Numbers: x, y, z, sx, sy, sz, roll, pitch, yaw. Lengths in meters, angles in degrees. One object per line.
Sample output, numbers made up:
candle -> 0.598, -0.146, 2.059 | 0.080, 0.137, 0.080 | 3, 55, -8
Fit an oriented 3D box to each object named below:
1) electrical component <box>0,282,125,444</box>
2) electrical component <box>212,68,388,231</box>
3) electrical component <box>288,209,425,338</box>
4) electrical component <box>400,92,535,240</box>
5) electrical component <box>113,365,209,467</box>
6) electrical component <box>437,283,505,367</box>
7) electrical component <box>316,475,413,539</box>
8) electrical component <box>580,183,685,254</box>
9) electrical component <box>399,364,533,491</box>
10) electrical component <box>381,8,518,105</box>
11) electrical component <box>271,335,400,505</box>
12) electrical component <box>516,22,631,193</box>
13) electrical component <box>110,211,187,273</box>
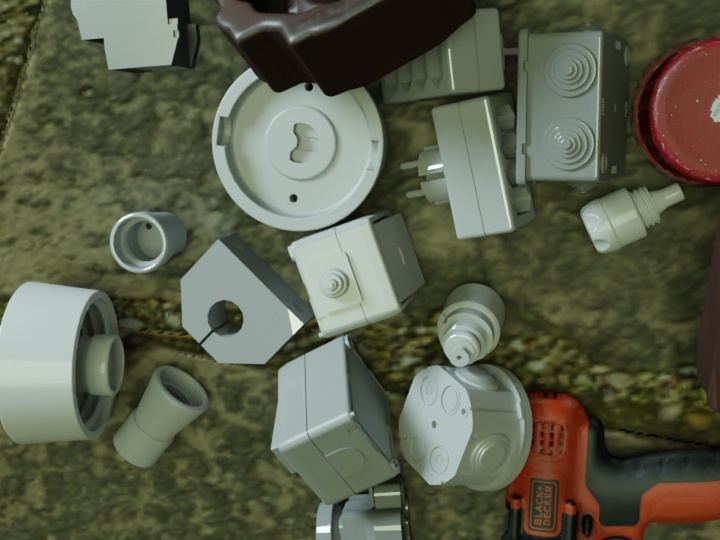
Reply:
electrical component -> -0.191, 0.062, 0.714 | 0.060, 0.108, 0.108 | 1, 98, 4
electrical component -> -0.033, -0.081, 0.685 | 0.108, 0.060, 0.108 | 1, 98, 10
electrical component -> 0.000, 0.000, 0.672 | 0.061, 0.096, 0.061 | -19, 94, 12
electrical component -> 0.061, -0.062, 0.678 | 0.076, 0.047, 0.083 | -9, 98, 28
electrical component -> -0.140, 0.104, 0.742 | 0.044, 0.044, 0.065 | 40, 108, 3
electrical component -> 0.068, 0.038, 0.678 | 0.040, 0.078, 0.040 | 5, 113, 12
electrical component -> 0.003, 0.179, 0.717 | 0.057, 0.058, 0.078 | -5, 97, 8
electrical component -> 0.170, -0.036, 0.667 | 0.061, 0.035, 0.035 | -25, 93, 10
electrical component -> 0.066, 0.098, 0.678 | 0.051, 0.080, 0.080 | 8, 102, -34
electrical component -> 0.064, -0.131, 0.659 | 0.076, 0.083, 0.047 | -10, 98, -27
electrical component -> -0.018, 0.093, 0.694 | 0.061, 0.096, 0.061 | -27, 122, 13
electrical component -> 0.128, -0.095, 0.635 | 0.048, 0.100, 0.099 | 3, 98, 24
electrical component -> -0.140, -0.020, 0.721 | 0.040, 0.046, 0.040 | 1, 98, 10
